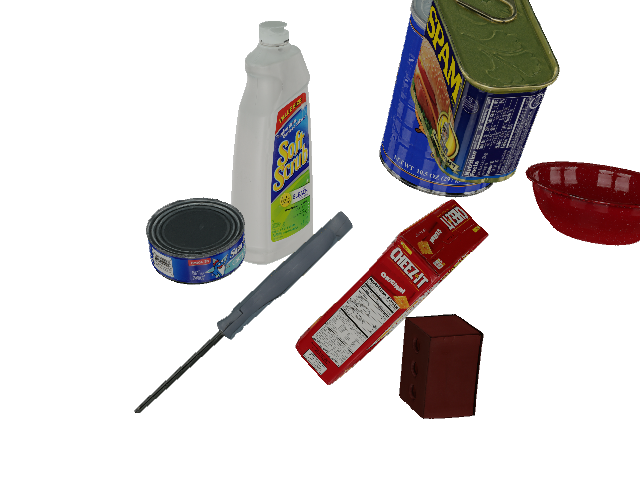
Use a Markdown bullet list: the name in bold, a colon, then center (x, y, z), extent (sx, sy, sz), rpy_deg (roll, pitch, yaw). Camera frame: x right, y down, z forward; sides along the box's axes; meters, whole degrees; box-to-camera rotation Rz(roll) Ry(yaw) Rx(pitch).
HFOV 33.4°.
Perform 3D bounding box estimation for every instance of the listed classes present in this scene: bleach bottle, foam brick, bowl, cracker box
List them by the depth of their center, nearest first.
- **foam brick**: center (0.103, 0.109, 0.925), extent (0.051, 0.078, 0.053), rpy_deg (-3, 16, -21)
- **bowl**: center (0.290, -0.036, 1.109), extent (0.162, 0.055, 0.162), rpy_deg (5, 19, -2)
- **bleach bottle**: center (-0.054, -0.107, 1.145), extent (0.068, 0.251, 0.102), rpy_deg (20, 32, 36)
- **cracker box**: center (0.083, 0.059, 1.270), extent (0.214, 0.072, 0.164), rpy_deg (-48, -8, 32)

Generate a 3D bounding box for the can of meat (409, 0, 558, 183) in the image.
- **can of meat**: center (0.093, -0.096, 0.637), extent (0.057, 0.102, 0.084), rpy_deg (-5, -38, -12)

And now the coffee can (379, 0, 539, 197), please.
- **coffee can**: center (0.111, -0.121, 0.871), extent (0.102, 0.140, 0.103), rpy_deg (7, 37, -5)

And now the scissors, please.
- **scissors**: center (-0.053, 0.051, 0.720), extent (0.201, 0.016, 0.096), rpy_deg (-43, 1, -6)

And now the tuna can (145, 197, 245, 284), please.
- **tuna can**: center (-0.108, 0.000, 0.935), extent (0.086, 0.034, 0.086), rpy_deg (-1, 37, 0)
